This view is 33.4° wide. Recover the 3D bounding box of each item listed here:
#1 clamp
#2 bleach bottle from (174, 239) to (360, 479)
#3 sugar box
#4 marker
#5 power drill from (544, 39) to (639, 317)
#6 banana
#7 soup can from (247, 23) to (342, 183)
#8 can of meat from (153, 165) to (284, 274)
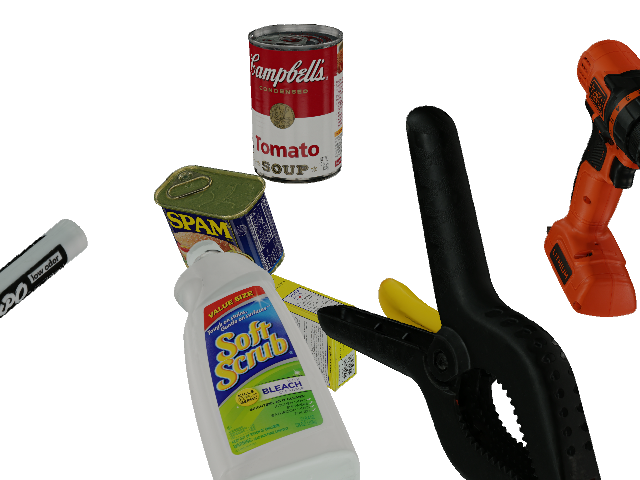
[{"bbox_3d":[0.073,0.046,0.527,0.036,0.165,0.210,-9,43,-31],"label":"clamp"},{"bbox_3d":[-0.060,0.090,0.782,0.102,0.068,0.251,-16,44,-13],"label":"bleach bottle"},{"bbox_3d":[-0.043,0.088,1.159,0.176,0.093,0.048,22,38,34],"label":"sugar box"},{"bbox_3d":[-0.156,0.030,0.500,0.020,0.020,0.121,0,33,39],"label":"marker"},{"bbox_3d":[0.227,-0.036,0.809,0.057,0.188,0.184,2,34,-6],"label":"power drill"},{"bbox_3d":[0.113,0.082,1.030,0.069,0.037,0.198,1,18,-45],"label":"banana"},{"bbox_3d":[-0.018,-0.100,0.776,0.068,0.102,0.068,0,24,0],"label":"soup can"},{"bbox_3d":[-0.088,-0.013,0.953,0.102,0.084,0.057,11,46,30],"label":"can of meat"}]
